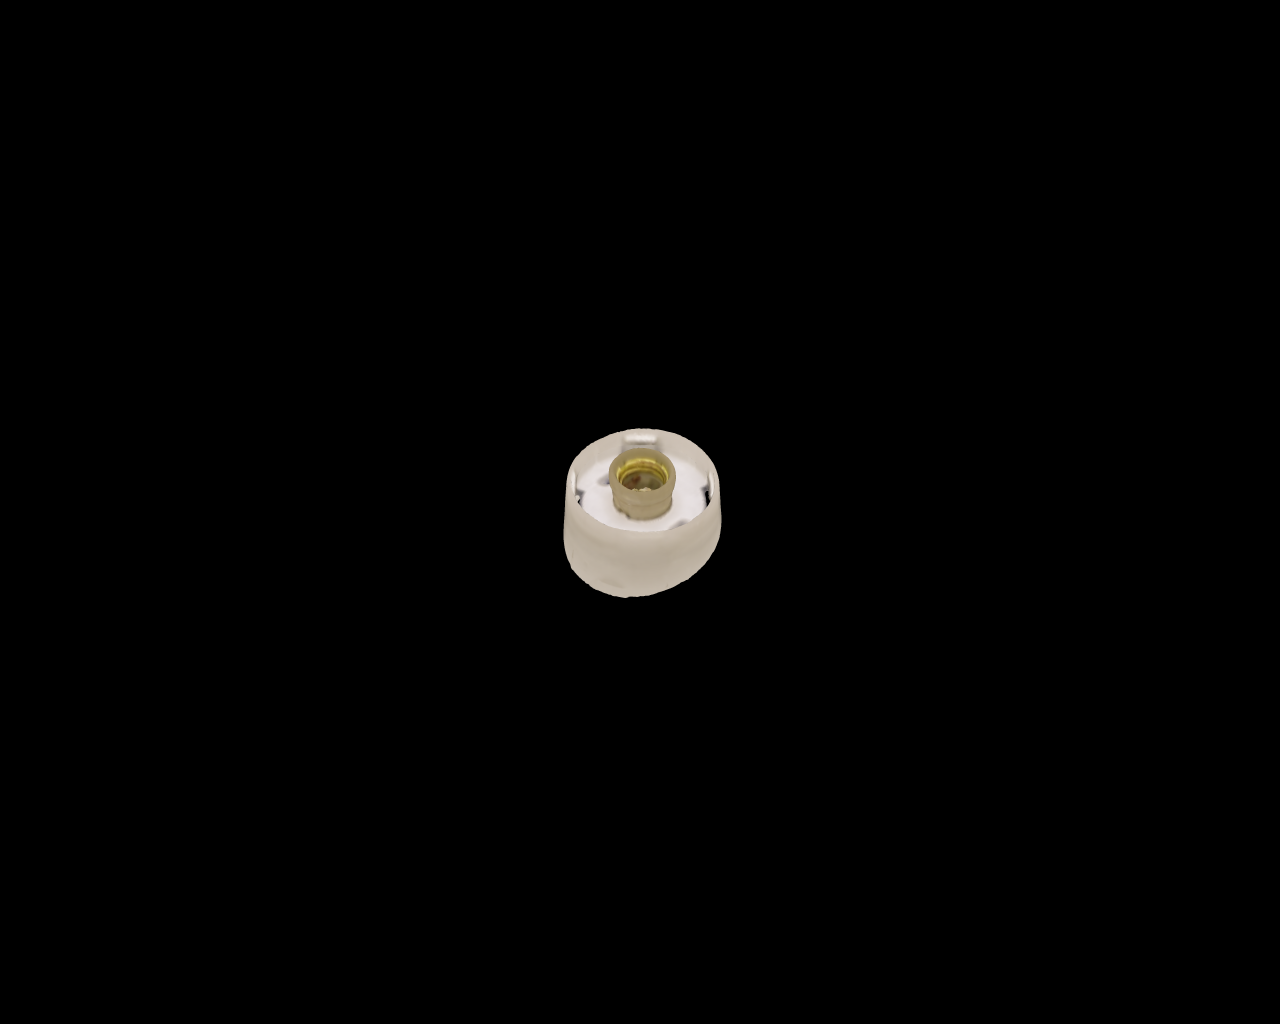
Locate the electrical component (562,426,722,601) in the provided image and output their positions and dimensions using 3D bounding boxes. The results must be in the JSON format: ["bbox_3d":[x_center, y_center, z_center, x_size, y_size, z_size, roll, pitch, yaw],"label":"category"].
[{"bbox_3d":[0.001,-0.003,0.650,0.099,0.099,0.064,0,-44,0],"label":"electrical component"}]
